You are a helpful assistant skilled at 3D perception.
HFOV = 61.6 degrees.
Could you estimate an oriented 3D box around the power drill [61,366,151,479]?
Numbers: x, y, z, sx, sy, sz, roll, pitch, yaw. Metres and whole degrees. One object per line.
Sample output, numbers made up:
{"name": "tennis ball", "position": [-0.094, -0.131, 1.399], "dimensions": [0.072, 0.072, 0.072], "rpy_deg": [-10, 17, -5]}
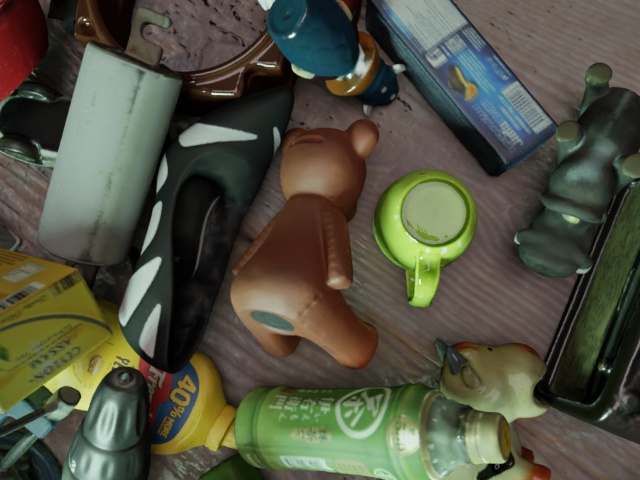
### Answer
{"name": "power drill", "position": [-0.173, 0.235, 0.388], "dimensions": [0.086, 0.207, 0.231], "rpy_deg": [9, 128, -20]}

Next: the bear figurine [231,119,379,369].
{"name": "bear figurine", "position": [-0.002, -0.004, 0.479], "dimensions": [0.120, 0.131, 0.196], "rpy_deg": [-2, 53, 31]}

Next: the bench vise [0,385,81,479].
{"name": "bench vise", "position": [-0.299, 0.185, 0.457], "dimensions": [0.240, 0.129, 0.223], "rpy_deg": [-43, 91, 17]}

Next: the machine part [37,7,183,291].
{"name": "machine part", "position": [-0.174, -0.068, 0.443], "dimensions": [0.079, 0.079, 0.243], "rpy_deg": [23, 106, 6]}

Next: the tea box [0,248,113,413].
{"name": "tea box", "position": [-0.263, 0.064, 0.442], "dimensions": [0.098, 0.170, 0.068], "rpy_deg": [-38, 121, -38]}

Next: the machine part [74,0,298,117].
{"name": "machine part", "position": [-0.113, -0.224, 0.508], "dimensions": [0.201, 0.087, 0.201], "rpy_deg": [11, 87, 4]}

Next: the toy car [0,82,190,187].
{"name": "toy car", "position": [-0.222, -0.101, 0.521], "dimensions": [0.202, 0.056, 0.073], "rpy_deg": [11, 79, 4]}

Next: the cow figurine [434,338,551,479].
{"name": "cow figurine", "position": [0.123, 0.171, 0.459], "dimensions": [0.127, 0.085, 0.195], "rpy_deg": [36, 91, 3]}

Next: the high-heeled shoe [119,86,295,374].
{"name": "high-heeled shoe", "position": [-0.086, -0.012, 0.453], "dimensions": [0.248, 0.086, 0.145], "rpy_deg": [-47, 50, 12]}

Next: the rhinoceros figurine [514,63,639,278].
{"name": "rhinoceros figurine", "position": [0.227, -0.058, 0.460], "dimensions": [0.073, 0.112, 0.190], "rpy_deg": [26, 74, 17]}

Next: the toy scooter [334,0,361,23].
{"name": "toy scooter", "position": [0.037, -0.290, 0.479], "dimensions": [0.075, 0.135, 0.183], "rpy_deg": [17, 85, 7]}

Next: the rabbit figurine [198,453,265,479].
{"name": "rabbit figurine", "position": [-0.093, 0.296, 0.463], "dimensions": [0.159, 0.121, 0.170], "rpy_deg": [44, 107, 0]}

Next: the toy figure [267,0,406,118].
{"name": "toy figure", "position": [0.020, -0.163, 0.473], "dimensions": [0.064, 0.154, 0.058], "rpy_deg": [-25, 66, 30]}

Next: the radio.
{"name": "radio", "position": [0.267, 0.047, 0.432], "dimensions": [0.073, 0.131, 0.229], "rpy_deg": [22, 87, 4]}

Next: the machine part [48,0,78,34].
{"name": "machine part", "position": [-0.234, -0.251, 0.495], "dimensions": [0.039, 0.139, 0.084], "rpy_deg": [17, 84, -14]}

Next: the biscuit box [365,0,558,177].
{"name": "biscuit box", "position": [0.125, -0.154, 0.496], "dimensions": [0.059, 0.063, 0.202], "rpy_deg": [-37, 84, -1]}
